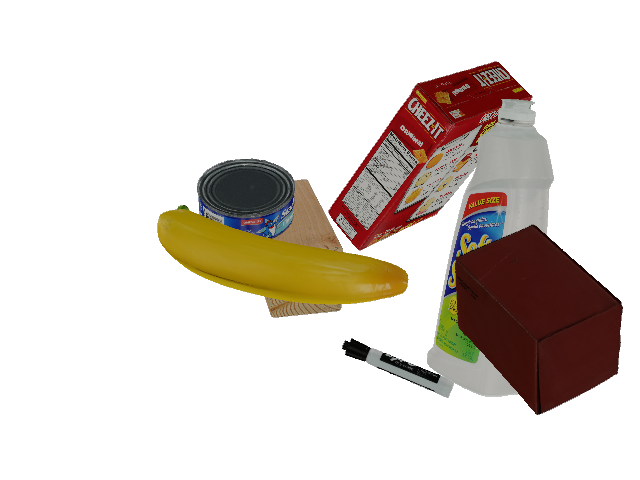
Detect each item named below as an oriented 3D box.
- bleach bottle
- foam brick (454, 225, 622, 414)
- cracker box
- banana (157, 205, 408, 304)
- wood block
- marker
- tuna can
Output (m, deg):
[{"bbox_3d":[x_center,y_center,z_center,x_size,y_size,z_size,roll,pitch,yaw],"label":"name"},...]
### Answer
[{"bbox_3d":[0.152,0.002,0.931,0.068,0.251,0.103,-2,14,-28],"label":"bleach bottle"},{"bbox_3d":[0.111,0.039,0.549,0.051,0.053,0.078,-21,40,-15],"label":"foam brick"},{"bbox_3d":[0.122,-0.099,1.227,0.163,0.072,0.214,-23,-24,-45],"label":"cracker box"},{"bbox_3d":[-0.041,0.008,0.701,0.198,0.037,0.069,18,36,31],"label":"banana"},{"bbox_3d":[-0.038,0.006,1.364,0.090,0.090,0.206,-5,28,-11],"label":"wood block"},{"bbox_3d":[0.079,0.131,1.104,0.121,0.020,0.020,22,4,11],"label":"marker"},{"bbox_3d":[-0.065,-0.035,0.940,0.086,0.034,0.086,1,38,-1],"label":"tuna can"}]
